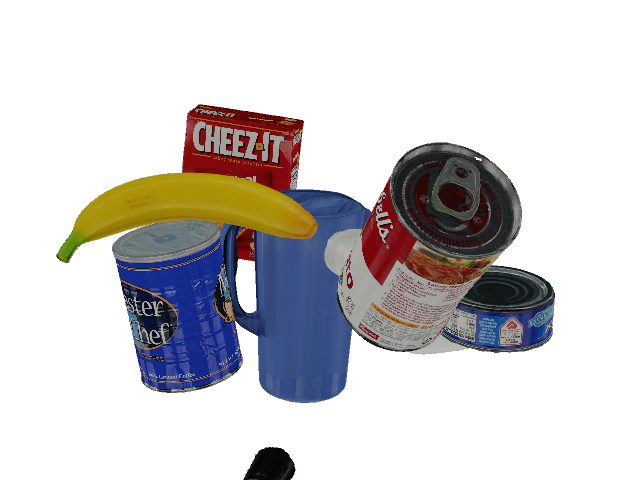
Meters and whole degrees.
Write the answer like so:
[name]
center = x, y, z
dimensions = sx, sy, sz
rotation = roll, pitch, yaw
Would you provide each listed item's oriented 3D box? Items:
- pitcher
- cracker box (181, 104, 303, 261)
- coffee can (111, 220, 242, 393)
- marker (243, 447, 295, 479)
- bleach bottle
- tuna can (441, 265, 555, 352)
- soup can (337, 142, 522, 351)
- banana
[pitcher]
center = -0.028, 0.066, 1.276
dimensions = 0.149, 0.243, 0.144
rotation = 10, 18, 24
[cracker box]
center = -0.120, -0.081, 1.580
dimensions = 0.164, 0.214, 0.072
rotation = 9, 20, 7
[coffee can]
center = -0.137, 0.061, 1.031
dimensions = 0.103, 0.140, 0.103
rotation = -8, 19, 3
[marker]
center = -0.037, 0.119, 0.418
dimensions = 0.020, 0.020, 0.121
rotation = 0, 23, 20
[bleach bottle]
center = 0.064, 0.035, 1.019
dimensions = 0.102, 0.068, 0.251
rotation = -3, 15, -24
[tuna can]
center = 0.128, 0.048, 0.781
dimensions = 0.086, 0.034, 0.086
rotation = 0, 21, 0
[soup can]
center = 0.053, 0.006, 0.556
dimensions = 0.068, 0.068, 0.102
rotation = 0, -32, -17
[banana]
center = -0.103, -0.021, 0.823
dimensions = 0.198, 0.069, 0.037
rotation = -7, -22, 2
